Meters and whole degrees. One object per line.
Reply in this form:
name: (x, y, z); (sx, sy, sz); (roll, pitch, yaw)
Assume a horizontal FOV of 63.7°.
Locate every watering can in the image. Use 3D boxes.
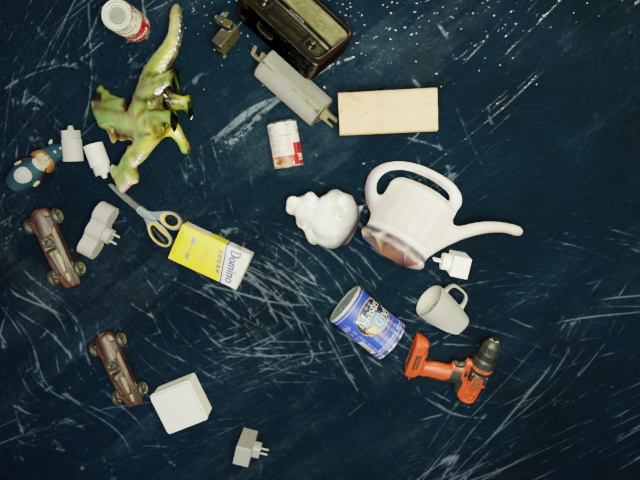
watering can: (0.239, -0.034, 1.113); (0.349, 0.102, 0.226); (31, 79, 13)

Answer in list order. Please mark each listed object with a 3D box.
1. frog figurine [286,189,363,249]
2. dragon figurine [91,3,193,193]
frog figurine: (0.003, -0.058, 1.144); (0.159, 0.125, 0.135); (27, 120, -12)
dragon figurine: (-0.409, -0.309, 1.149); (0.242, 0.122, 0.410); (0, 90, 12)
